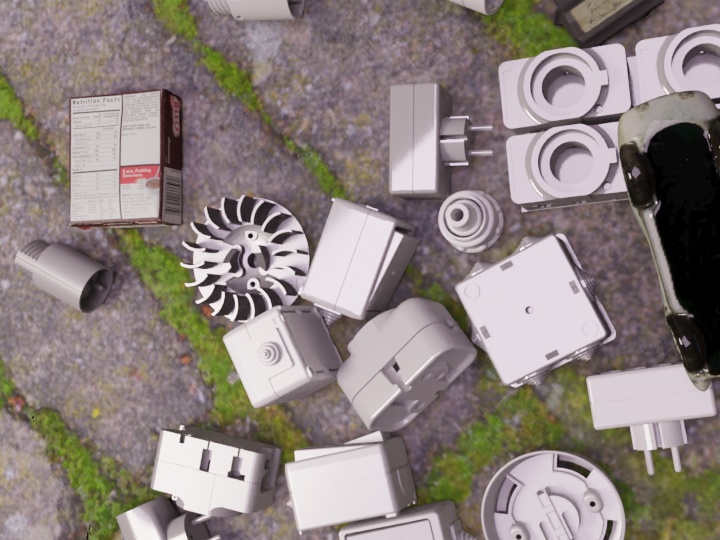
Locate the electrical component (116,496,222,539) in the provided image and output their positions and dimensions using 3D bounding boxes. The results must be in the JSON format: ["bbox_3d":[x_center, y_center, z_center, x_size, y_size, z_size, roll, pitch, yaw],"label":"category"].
[{"bbox_3d":[-0.148,0.220,0.869,0.079,0.043,0.077,-26,80,14],"label":"electrical component"}]

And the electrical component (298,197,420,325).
[{"bbox_3d":[0.000,0.000,0.824,0.061,0.062,0.096,21,94,17],"label":"electrical component"}]

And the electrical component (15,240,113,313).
[{"bbox_3d":[-0.256,0.000,0.913,0.081,0.043,0.043,27,95,17],"label":"electrical component"}]

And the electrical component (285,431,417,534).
[{"bbox_3d":[-0.013,0.160,0.820,0.096,0.062,0.061,-15,83,16],"label":"electrical component"}]

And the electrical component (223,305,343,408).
[{"bbox_3d":[-0.061,0.067,0.822,0.061,0.096,0.061,-29,79,17],"label":"electrical component"}]

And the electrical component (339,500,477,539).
[{"bbox_3d":[0.039,0.211,0.802,0.096,0.061,0.061,-15,83,16],"label":"electrical component"}]

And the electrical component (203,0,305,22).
[{"bbox_3d":[-0.090,-0.224,0.872,0.081,0.043,0.043,3,88,17],"label":"electrical component"}]

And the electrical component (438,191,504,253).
[{"bbox_3d":[0.079,-0.038,0.801,0.048,0.062,0.048,-1,87,18],"label":"electrical component"}]

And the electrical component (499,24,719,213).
[{"bbox_3d":[0.199,-0.107,0.768,0.186,0.060,0.105,-6,85,17],"label":"electrical component"}]

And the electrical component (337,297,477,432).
[{"bbox_3d":[0.032,0.068,0.806,0.095,0.054,0.059,-47,59,19],"label":"electrical component"}]

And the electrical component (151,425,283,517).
[{"bbox_3d":[-0.115,0.162,0.858,0.089,0.050,0.055,10,90,18],"label":"electrical component"}]

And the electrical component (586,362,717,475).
[{"bbox_3d":[0.210,0.106,0.761,0.083,0.047,0.075,-10,84,17],"label":"electrical component"}]

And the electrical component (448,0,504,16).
[{"bbox_3d":[0.085,-0.226,0.813,0.047,0.055,0.055,22,94,21],"label":"electrical component"}]

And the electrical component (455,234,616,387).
[{"bbox_3d":[0.128,0.030,0.790,0.100,0.048,0.099,-29,79,14],"label":"electrical component"}]

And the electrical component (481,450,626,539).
[{"bbox_3d":[0.140,0.176,0.770,0.099,0.064,0.099,-1,87,17],"label":"electrical component"}]

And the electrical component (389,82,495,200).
[{"bbox_3d":[0.065,-0.097,0.816,0.076,0.047,0.083,0,87,17],"label":"electrical component"}]
